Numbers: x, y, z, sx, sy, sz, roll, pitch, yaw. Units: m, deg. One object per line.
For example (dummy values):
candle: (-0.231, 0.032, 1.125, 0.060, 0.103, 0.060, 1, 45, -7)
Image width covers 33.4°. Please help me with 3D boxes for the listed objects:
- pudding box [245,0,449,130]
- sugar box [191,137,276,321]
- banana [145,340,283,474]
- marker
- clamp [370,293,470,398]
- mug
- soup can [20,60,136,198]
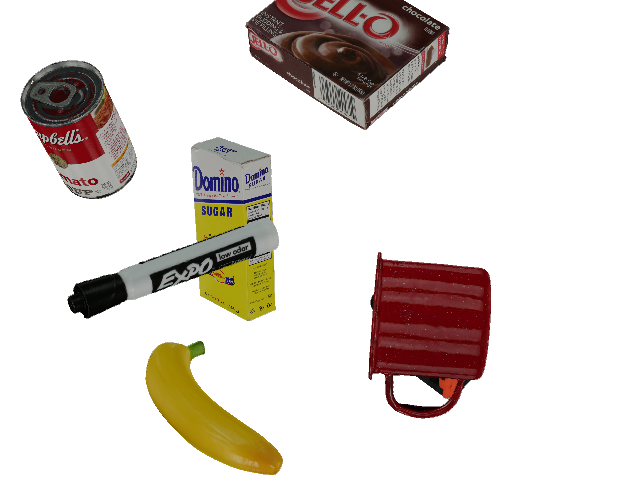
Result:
pudding box: (0.019, -0.139, 0.743, 0.114, 0.090, 0.039, 38, -24, 22)
sugar box: (-0.092, -0.013, 1.127, 0.048, 0.176, 0.093, -21, 29, -36)
banana: (-0.096, 0.126, 0.844, 0.069, 0.037, 0.198, -9, 28, -22)
marker: (-0.077, 0.014, 0.570, 0.120, 0.020, 0.020, -20, 10, -29)
clamp: (0.126, 0.095, 1.059, 0.120, 0.039, 0.171, -8, 31, -9)
mug: (0.077, 0.069, 0.769, 0.081, 0.117, 0.093, 4, -10, 4)
soup can: (-0.198, -0.090, 0.884, 0.068, 0.068, 0.102, 0, -33, 9)
